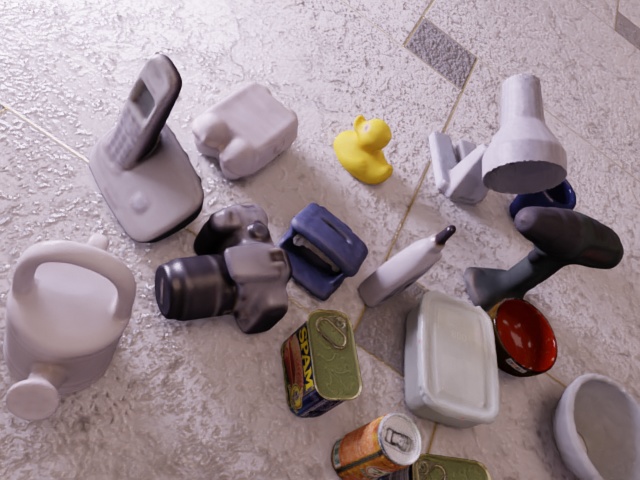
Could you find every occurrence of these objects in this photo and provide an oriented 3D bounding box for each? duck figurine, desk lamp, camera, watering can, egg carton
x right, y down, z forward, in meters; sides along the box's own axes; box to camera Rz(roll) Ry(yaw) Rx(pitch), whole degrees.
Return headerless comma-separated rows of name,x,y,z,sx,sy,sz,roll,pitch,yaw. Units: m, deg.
duck figurine,0.079,-0.143,0.874,0.104,0.086,0.078,49,49,6
desk lamp,0.277,-0.144,0.905,0.118,0.213,0.203,12,55,-23
camera,-0.111,0.031,0.641,0.137,0.100,0.143,-5,63,-32
watering can,-0.215,0.066,0.496,0.101,0.193,0.172,0,60,-30
egg carton,-0.099,-0.150,0.787,0.107,0.069,0.150,42,49,0

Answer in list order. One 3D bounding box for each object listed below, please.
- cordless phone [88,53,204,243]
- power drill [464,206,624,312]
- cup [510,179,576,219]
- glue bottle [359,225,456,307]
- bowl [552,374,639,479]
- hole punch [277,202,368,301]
cordless phone,-0.179,-0.097,0.629,0.094,0.184,0.147,-25,75,-39
power drill,0.307,0.028,0.814,0.230,0.208,0.075,4,59,-28
cup,0.380,-0.054,0.985,0.092,0.094,0.117,-1,61,-30
glue bottle,0.119,0.028,0.729,0.078,0.173,0.037,-19,71,-37
bowl,0.377,0.274,0.784,0.168,0.074,0.167,15,54,-21
hole punch,0.007,0.003,0.734,0.109,0.091,0.101,40,49,-1
